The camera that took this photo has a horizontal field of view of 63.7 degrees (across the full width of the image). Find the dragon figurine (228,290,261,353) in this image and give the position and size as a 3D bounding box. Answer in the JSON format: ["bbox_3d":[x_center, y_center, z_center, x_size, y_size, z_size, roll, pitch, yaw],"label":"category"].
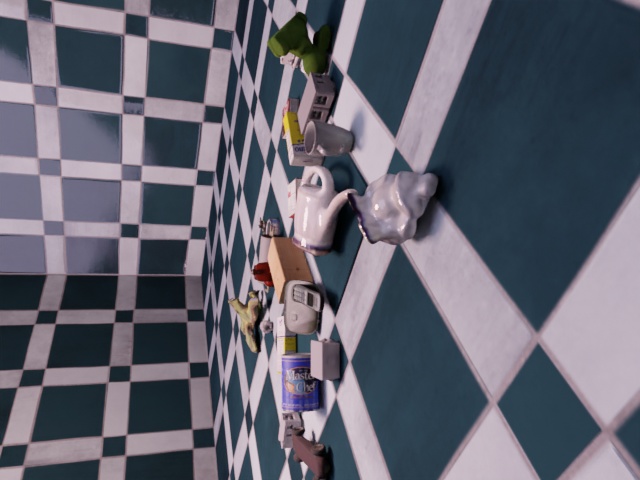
[{"bbox_3d":[-0.274,0.334,2.080,0.409,0.123,0.242,172,83,-73],"label":"dragon figurine"}]

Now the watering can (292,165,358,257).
[{"bbox_3d":[0.004,-0.064,1.271,0.351,0.104,0.222,-140,54,-66],"label":"watering can"}]

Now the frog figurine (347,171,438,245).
[{"bbox_3d":[0.145,-0.068,0.915,0.158,0.121,0.141,-32,38,23],"label":"frog figurine"}]
